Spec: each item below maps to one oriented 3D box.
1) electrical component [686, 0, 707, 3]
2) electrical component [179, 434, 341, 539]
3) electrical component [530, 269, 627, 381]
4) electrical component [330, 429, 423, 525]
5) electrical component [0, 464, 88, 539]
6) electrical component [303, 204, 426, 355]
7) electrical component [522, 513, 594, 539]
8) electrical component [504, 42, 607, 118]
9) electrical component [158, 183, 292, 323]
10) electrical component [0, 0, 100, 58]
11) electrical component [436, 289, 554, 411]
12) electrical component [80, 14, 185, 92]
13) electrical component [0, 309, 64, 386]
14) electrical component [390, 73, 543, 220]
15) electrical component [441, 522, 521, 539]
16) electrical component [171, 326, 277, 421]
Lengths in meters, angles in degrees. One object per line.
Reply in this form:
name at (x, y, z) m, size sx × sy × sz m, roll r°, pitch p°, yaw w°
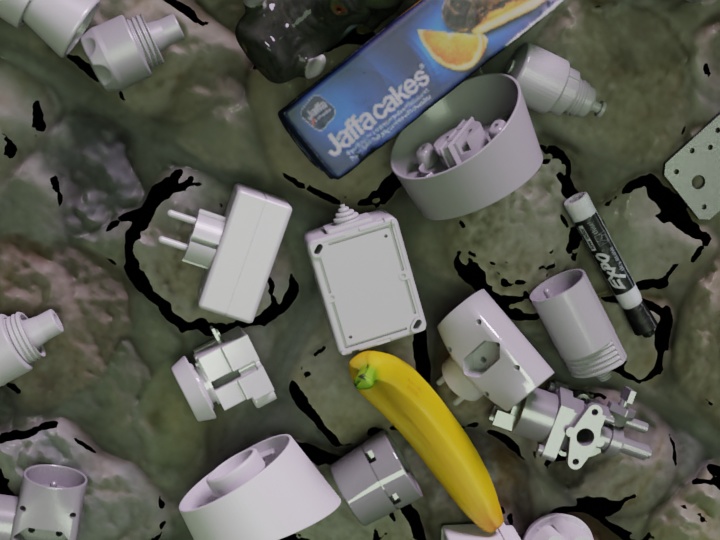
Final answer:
electrical component at (0.219, -0.217, 0.684) m, size 0.089 × 0.150 × 0.061 m, roll 26°, pitch 94°, yaw -13°
electrical component at (-0.071, 0.158, 0.735) m, size 0.099 × 0.099 × 0.064 m, roll -31°, pitch 97°, yaw -2°
electrical component at (0.160, 0.045, 0.777) m, size 0.043 × 0.043 × 0.081 m, roll -30°, pitch 103°, yaw -3°
electrical component at (0.011, 0.149, 0.768) m, size 0.047 × 0.055 × 0.055 m, roll -31°, pitch 104°, yaw 1°
electrical component at (-0.234, 0.174, 0.738) m, size 0.079 × 0.043 × 0.077 m, roll 11°, pitch 98°, yaw -11°
electrical component at (0.000, 0.000, 0.734) m, size 0.062 × 0.061 × 0.096 m, roll -17°, pitch 102°, yaw -4°
electrical component at (0.154, 0.216, 0.801) m, size 0.078 × 0.057 × 0.058 m, roll 42°, pitch 92°, yaw -14°
electrical component at (0.134, -0.126, 0.743) m, size 0.078 × 0.040 × 0.040 m, roll 22°, pitch 96°, yaw -12°
electrical component at (-0.096, -0.018, 0.723) m, size 0.076 × 0.047 × 0.083 m, roll 19°, pitch 97°, yaw -12°
electrical component at (-0.200, -0.168, 0.680) m, size 0.055 × 0.045 × 0.045 m, roll 33°, pitch 94°, yaw -13°
electrical component at (0.085, 0.067, 0.765) m, size 0.077 × 0.043 × 0.079 m, roll 51°, pitch 125°, yaw 11°
electrical component at (-0.145, -0.144, 0.694) m, size 0.062 × 0.043 × 0.043 m, roll -26°, pitch 103°, yaw -5°
electrical component at (-0.229, 0.048, 0.716) m, size 0.062 × 0.043 × 0.043 m, roll -28°, pitch 103°, yaw -4°
electrical component at (0.070, -0.080, 0.715) m, size 0.099 × 0.099 × 0.064 m, roll -30°, pitch 110°, yaw -3°
electrical component at (0.093, 0.251, 0.771) m, size 0.056 × 0.108 × 0.108 m, roll -1°, pitch 101°, yaw -6°
electrical component at (-0.096, 0.073, 0.741) m, size 0.055 × 0.048 × 0.066 m, roll -27°, pitch 103°, yaw -11°
